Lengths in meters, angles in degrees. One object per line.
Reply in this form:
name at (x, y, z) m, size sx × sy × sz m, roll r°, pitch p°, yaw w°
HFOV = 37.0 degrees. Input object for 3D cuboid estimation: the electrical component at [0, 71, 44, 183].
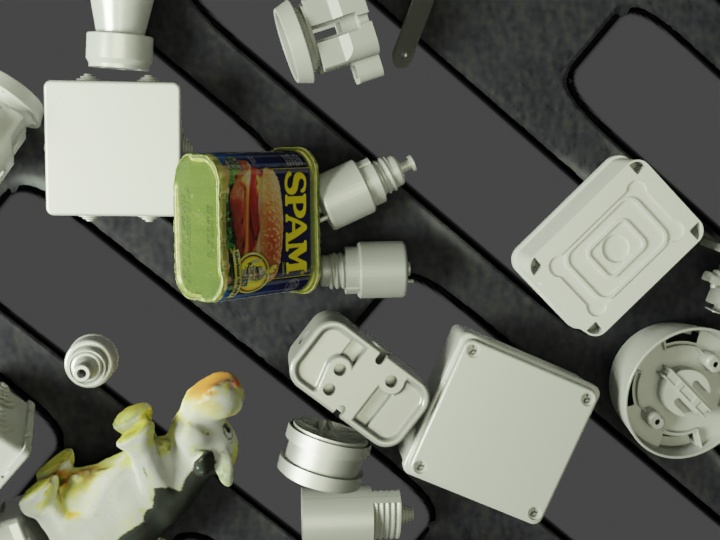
electrical component at (-0.247, -0.097, 0.711) m, size 0.058 × 0.078 × 0.057 m, roll 31°, pitch 73°, yaw -7°

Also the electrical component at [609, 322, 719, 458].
electrical component at (0.231, 0.085, 0.777) m, size 0.099 × 0.064 × 0.099 m, roll -1°, pitch 97°, yaw -5°

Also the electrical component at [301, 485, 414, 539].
electrical component at (-0.002, 0.178, 0.779) m, size 0.081 × 0.043 × 0.043 m, roll -1°, pitch 97°, yaw -5°

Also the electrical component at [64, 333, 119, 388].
electrical component at (-0.186, 0.065, 0.740) m, size 0.035 × 0.061 × 0.035 m, roll -1°, pitch 97°, yaw -5°

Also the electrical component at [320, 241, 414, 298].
electrical component at (0.000, 0.000, 0.758) m, size 0.078 × 0.040 × 0.040 m, roll -1°, pitch 97°, yaw -5°

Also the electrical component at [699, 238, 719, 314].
electrical component at (0.289, 0.014, 0.744) m, size 0.079 × 0.121 × 0.063 m, roll 19°, pitch 98°, yaw -7°

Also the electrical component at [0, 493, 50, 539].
electrical component at (-0.242, 0.200, 0.752) m, size 0.061 × 0.061 × 0.096 m, roll -19°, pitch 98°, yaw -2°

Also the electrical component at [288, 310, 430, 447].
electrical component at (-0.002, 0.074, 0.758) m, size 0.095 × 0.059 × 0.053 m, roll 37°, pitch 93°, yaw -8°

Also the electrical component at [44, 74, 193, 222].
electrical component at (-0.164, -0.082, 0.729) m, size 0.100 × 0.048 × 0.099 m, roll 0°, pitch 97°, yaw -5°

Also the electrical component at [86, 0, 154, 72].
electrical component at (-0.161, -0.163, 0.722) m, size 0.045 × 0.045 × 0.055 m, roll 3°, pitch 97°, yaw -5°

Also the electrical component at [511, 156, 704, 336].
electrical component at (0.173, -0.018, 0.762) m, size 0.113 × 0.057 × 0.078 m, roll -44°, pitch 99°, yaw 2°

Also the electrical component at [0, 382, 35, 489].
electrical component at (-0.267, 0.125, 0.723) m, size 0.048 × 0.099 × 0.099 m, roll 40°, pitch 92°, yaw -21°

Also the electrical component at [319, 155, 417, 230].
electrical component at (0.002, -0.059, 0.751) m, size 0.078 × 0.040 × 0.040 m, roll -25°, pitch 99°, yaw -4°

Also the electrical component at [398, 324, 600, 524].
electrical component at (0.098, 0.109, 0.772) m, size 0.109 × 0.056 × 0.108 m, roll 23°, pitch 95°, yaw -7°

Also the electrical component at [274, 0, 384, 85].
electrical component at (-0.024, -0.160, 0.728) m, size 0.057 × 0.058 × 0.078 m, roll -19°, pitch 99°, yaw -5°
